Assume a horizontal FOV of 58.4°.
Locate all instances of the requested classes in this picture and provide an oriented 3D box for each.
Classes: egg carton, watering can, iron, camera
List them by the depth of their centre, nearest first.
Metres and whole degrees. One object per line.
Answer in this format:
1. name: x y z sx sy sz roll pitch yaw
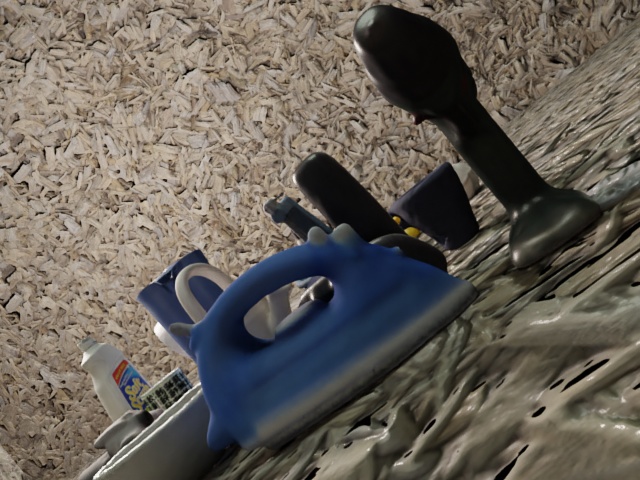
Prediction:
1. iron: -0.011 0.066 0.495 0.258 0.141 0.119 -39 0 16
2. watering can: -0.095 0.102 0.701 0.173 0.194 0.101 -39 0 8
3. camera: -0.279 0.313 0.818 0.137 0.101 0.143 -39 0 -6
4. egg carton: 0.241 -0.088 1.130 0.150 0.069 0.107 -39 0 33

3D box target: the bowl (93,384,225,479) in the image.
1. bowl: -0.153 0.225 0.619 0.167 0.074 0.167 -39 0 0

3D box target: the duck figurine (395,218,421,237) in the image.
1. duck figurine: 0.143 -0.018 1.181 0.104 0.086 0.078 -39 0 33

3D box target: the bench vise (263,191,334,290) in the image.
1. bench vise: 0.000 0.011 0.962 0.121 0.219 0.208 -39 0 14

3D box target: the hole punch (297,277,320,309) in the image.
1. hole punch: 0.000 0.091 0.768 0.101 0.091 0.108 -39 0 -20

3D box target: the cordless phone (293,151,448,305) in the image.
1. cordless phone: 0.023 0.010 0.583 0.147 0.185 0.094 -39 0 34

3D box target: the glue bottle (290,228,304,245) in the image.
1. glue bottle: 0.000 0.042 1.111 0.037 0.173 0.078 -39 0 38

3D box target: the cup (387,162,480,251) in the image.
1. cup: 0.140 -0.026 0.710 0.117 0.095 0.092 -39 0 16

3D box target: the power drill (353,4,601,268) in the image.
1. power drill: 0.120 -0.085 0.452 0.075 0.208 0.230 -39 0 19

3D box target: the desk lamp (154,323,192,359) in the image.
1. desk lamp: -0.217 0.195 1.227 0.203 0.213 0.118 -39 0 5
